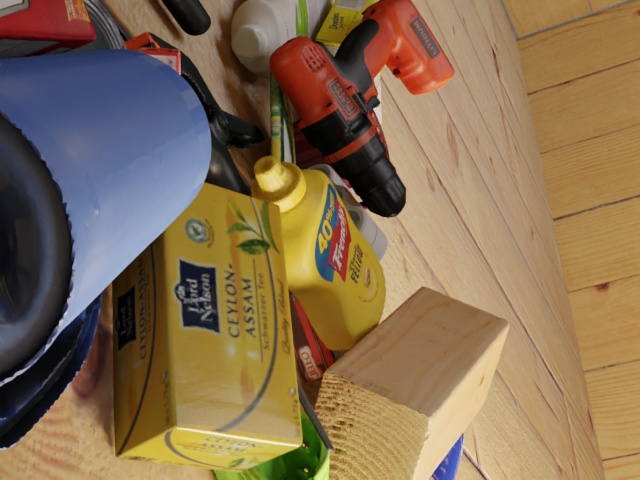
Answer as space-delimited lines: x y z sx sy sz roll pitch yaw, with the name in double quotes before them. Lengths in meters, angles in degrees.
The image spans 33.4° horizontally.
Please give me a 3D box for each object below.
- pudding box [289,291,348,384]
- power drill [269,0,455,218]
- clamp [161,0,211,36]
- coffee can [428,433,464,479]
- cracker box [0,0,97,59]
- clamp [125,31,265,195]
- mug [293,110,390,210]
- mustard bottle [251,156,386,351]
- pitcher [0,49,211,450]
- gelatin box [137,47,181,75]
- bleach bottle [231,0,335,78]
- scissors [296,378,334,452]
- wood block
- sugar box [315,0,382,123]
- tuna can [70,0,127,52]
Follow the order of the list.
"pudding box" 0.003 0.071 0.969 0.090 0.039 0.113 71 20 -4
"power drill" 0.054 -0.134 0.996 0.184 0.057 0.187 56 45 -14
"clamp" -0.137 -0.243 0.829 0.171 0.039 0.120 33 43 -63
"coffee can" 0.069 0.205 0.944 0.140 0.103 0.103 -49 120 -69
"cracker box" -0.209 -0.164 0.505 0.213 0.072 0.164 -27 99 -70
"clamp" -0.087 -0.075 0.826 0.209 0.036 0.164 50 23 -52
"mug" 0.022 -0.081 1.083 0.093 0.082 0.117 -75 143 -58
"mustard bottle" -0.005 0.001 0.841 0.191 0.058 0.096 57 37 -46
"pitcher" -0.136 -0.019 0.523 0.145 0.149 0.242 42 19 -2
"gelatin box" -0.109 -0.079 0.716 0.073 0.030 0.089 178 -87 -83
"bleach bottle" -0.036 -0.224 1.060 0.250 0.068 0.102 -52 137 -66
"scissors" -0.033 0.078 0.790 0.202 0.016 0.096 58 0 23
"wood block" 0.075 0.123 0.873 0.205 0.090 0.091 -31 139 -60
"sugar box" 0.033 -0.168 1.135 0.176 0.048 0.093 88 21 -47
"tuna can" -0.155 -0.114 0.675 0.086 0.034 0.086 -17 90 -72
